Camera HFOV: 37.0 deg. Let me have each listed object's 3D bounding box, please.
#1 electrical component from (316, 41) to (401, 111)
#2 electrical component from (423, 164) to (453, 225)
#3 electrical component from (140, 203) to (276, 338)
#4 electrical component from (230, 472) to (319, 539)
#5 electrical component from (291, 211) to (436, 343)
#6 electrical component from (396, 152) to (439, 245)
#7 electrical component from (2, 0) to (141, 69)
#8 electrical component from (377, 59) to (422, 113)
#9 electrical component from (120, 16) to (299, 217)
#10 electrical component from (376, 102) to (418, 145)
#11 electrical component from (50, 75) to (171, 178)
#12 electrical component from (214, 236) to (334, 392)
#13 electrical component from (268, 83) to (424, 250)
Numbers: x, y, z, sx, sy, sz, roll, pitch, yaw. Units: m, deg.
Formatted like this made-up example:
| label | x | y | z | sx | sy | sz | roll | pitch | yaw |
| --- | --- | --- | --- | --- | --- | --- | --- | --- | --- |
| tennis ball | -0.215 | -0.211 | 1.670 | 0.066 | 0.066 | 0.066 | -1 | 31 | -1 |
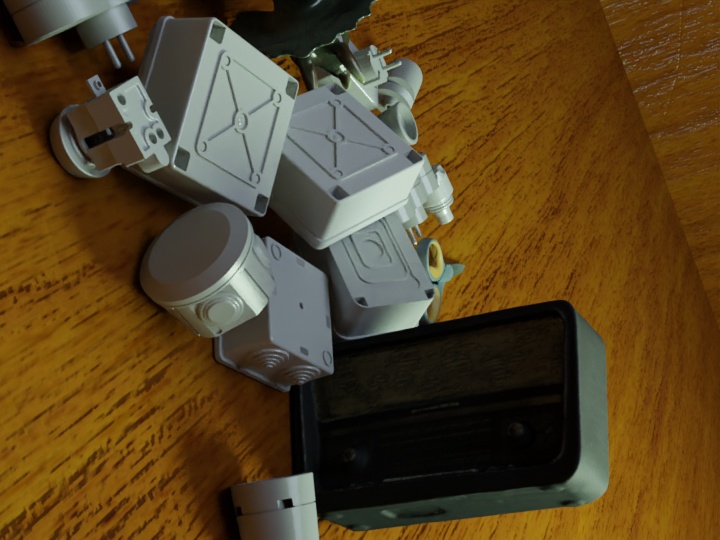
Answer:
| label | x | y | z | sx | sy | sz | roll | pitch | yaw |
| --- | --- | --- | --- | --- | --- | --- | --- | --- | --- |
| electrical component | 0.002 | -0.192 | 1.036 | 0.066 | 0.077 | 0.047 | 42 | 38 | -47 |
| electrical component | 0.081 | -0.079 | 1.164 | 0.062 | 0.043 | 0.043 | 62 | 26 | -22 |
| electrical component | -0.098 | 0.000 | 0.700 | 0.051 | 0.080 | 0.080 | 55 | 29 | -43 |
| electrical component | -0.055 | 0.161 | 0.708 | 0.055 | 0.055 | 0.047 | 9 | 69 | -63 |
| electrical component | 0.000 | 0.000 | 0.863 | 0.078 | 0.057 | 0.113 | -6 | 55 | -30 |
| electrical component | 0.043 | -0.061 | 1.061 | 0.073 | 0.052 | 0.138 | 65 | 26 | -13 |
| electrical component | -0.169 | -0.166 | 0.697 | 0.073 | 0.052 | 0.138 | 65 | 25 | -15 |
| electrical component | 0.039 | -0.191 | 1.152 | 0.043 | 0.043 | 0.081 | 60 | 28 | -24 |
| electrical component | -0.103 | -0.103 | 0.744 | 0.109 | 0.056 | 0.108 | 29 | 72 | -55 |
| electrical component | 0.024 | -0.137 | 1.070 | 0.045 | 0.055 | 0.045 | 44 | 37 | -45 |
| electrical component | -0.157 | -0.085 | 0.664 | 0.066 | 0.055 | 0.048 | 63 | 26 | -17 |
| electrical component | -0.062 | 0.032 | 0.787 | 0.100 | 0.048 | 0.099 | 35 | 44 | -52 |
| electrical component | -0.026 | -0.084 | 0.840 | 0.109 | 0.056 | 0.109 | 43 | 46 | 19 |
